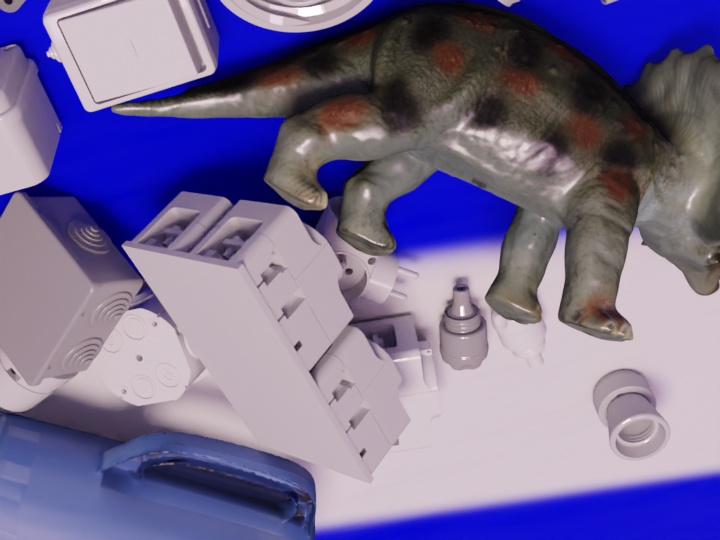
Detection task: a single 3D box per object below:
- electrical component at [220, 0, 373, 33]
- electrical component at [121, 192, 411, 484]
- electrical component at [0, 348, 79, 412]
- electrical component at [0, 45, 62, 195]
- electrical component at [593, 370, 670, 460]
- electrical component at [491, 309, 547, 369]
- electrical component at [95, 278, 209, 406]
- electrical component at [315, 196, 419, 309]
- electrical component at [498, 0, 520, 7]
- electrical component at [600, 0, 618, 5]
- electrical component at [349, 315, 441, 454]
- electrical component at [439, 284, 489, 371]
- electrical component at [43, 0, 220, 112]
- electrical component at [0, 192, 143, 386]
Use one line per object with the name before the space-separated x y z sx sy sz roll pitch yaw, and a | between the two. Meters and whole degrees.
electrical component | -0.034 -0.175 0.573 0.108 0.060 0.108 -5 145 -3
electrical component | -0.051 0.040 0.672 0.105 0.060 0.186 10 140 42
electrical component | -0.227 0.064 0.734 0.047 0.055 0.055 -38 118 22
electrical component | -0.240 -0.079 0.626 0.113 0.078 0.057 -15 126 4
electrical component | 0.201 0.107 0.800 0.045 0.055 0.045 -2 123 -4
electrical component | 0.117 0.046 0.766 0.035 0.035 0.061 -22 124 9
electrical component | -0.137 0.048 0.722 0.080 0.051 0.080 7 114 16
electrical component | 0.000 0.000 0.719 0.079 0.044 0.077 19 119 -16
electrical component | 0.089 -0.184 0.609 0.045 0.045 0.055 33 114 -23
electrical component | 0.173 -0.187 0.616 0.081 0.043 0.043 -19 122 7
electrical component | 0.026 0.083 0.771 0.056 0.050 0.089 -9 123 0
electrical component | 0.072 0.039 0.757 0.035 0.035 0.061 -7 120 -1
electrical component | -0.134 -0.133 0.611 0.096 0.061 0.061 -16 123 5
electrical component | -0.194 0.010 0.681 0.099 0.099 0.048 -53 158 24
